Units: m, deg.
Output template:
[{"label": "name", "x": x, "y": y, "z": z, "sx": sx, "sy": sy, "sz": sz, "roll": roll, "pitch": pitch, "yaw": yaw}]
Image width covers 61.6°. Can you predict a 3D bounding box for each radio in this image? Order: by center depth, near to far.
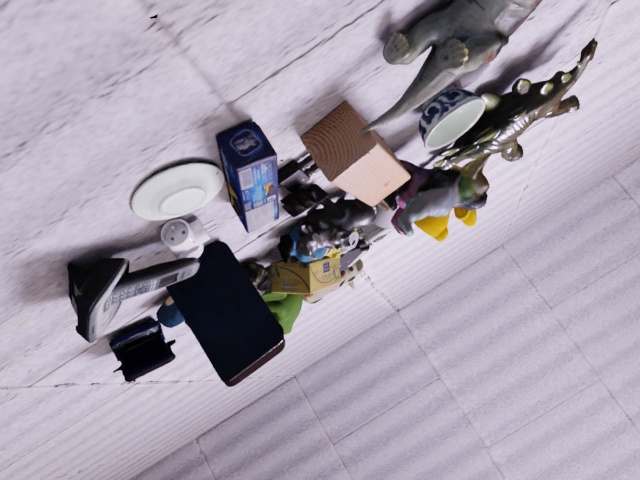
[{"label": "radio", "x": -0.166, "y": 0.122, "z": 0.933, "sx": 0.131, "sy": 0.230, "sz": 0.073, "roll": -32, "pitch": 164, "yaw": -15}]

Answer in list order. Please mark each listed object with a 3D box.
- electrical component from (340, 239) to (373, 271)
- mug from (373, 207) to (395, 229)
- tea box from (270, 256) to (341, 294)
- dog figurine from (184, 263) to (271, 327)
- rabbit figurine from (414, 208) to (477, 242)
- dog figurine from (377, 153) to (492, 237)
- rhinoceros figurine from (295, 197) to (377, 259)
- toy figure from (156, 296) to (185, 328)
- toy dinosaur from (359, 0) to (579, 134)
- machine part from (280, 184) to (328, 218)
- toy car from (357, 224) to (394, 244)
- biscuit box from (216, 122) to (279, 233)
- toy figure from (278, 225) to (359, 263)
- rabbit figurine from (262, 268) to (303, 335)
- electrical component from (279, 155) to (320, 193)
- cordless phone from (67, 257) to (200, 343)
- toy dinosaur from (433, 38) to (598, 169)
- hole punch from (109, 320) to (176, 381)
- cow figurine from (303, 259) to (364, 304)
[{"label": "electrical component", "x": 0.047, "y": 0.032, "z": 1.312, "sx": 0.134, "sy": 0.058, "sz": 0.115, "roll": -9, "pitch": 150, "yaw": -48}, {"label": "mug", "x": 0.163, "y": -0.085, "z": 1.144, "sx": 0.109, "sy": 0.081, "sz": 0.107, "roll": 4, "pitch": 139, "yaw": -25}, {"label": "tea box", "x": -0.028, "y": 0.072, "z": 1.178, "sx": 0.098, "sy": 0.068, "sz": 0.169, "roll": 0, "pitch": -176, "yaw": 25}, {"label": "dog figurine", "x": -0.190, "y": 0.131, "z": 1.149, "sx": 0.190, "sy": 0.121, "sz": 0.172, "roll": -47, "pitch": -158, "yaw": -13}, {"label": "rabbit figurine", "x": 0.298, "y": -0.093, "z": 1.285, "sx": 0.173, "sy": 0.163, "sz": 0.121, "roll": -54, "pitch": 144, "yaw": 11}, {"label": "dog figurine", "x": 0.212, "y": -0.112, "z": 1.015, "sx": 0.219, "sy": 0.191, "sz": 0.108, "roll": -35, "pitch": 178, "yaw": -3}, {"label": "rhinoceros figurine", "x": 0.027, "y": -0.030, "z": 1.031, "sx": 0.190, "sy": 0.112, "sz": 0.073, "roll": -29, "pitch": 166, "yaw": -34}, {"label": "toy figure", "x": -0.247, "y": 0.107, "z": 1.033, "sx": 0.154, "sy": 0.058, "sz": 0.064, "roll": -40, "pitch": 167, "yaw": 8}, {"label": "toy dinosaur", "x": 0.213, "y": -0.285, "z": 0.677, "sx": 0.192, "sy": 0.131, "sz": 0.405, "roll": -13, "pitch": 161, "yaw": -43}, {"label": "machine part", "x": -0.029, "y": -0.067, "z": 0.927, "sx": 0.084, "sy": 0.039, "sz": 0.139, "roll": -26, "pitch": -178, "yaw": 7}, {"label": "toy car", "x": 0.168, "y": -0.064, "z": 1.229, "sx": 0.202, "sy": 0.073, "sz": 0.056, "roll": -30, "pitch": 165, "yaw": -6}, {"label": "biscuit box", "x": -0.099, "y": -0.083, "z": 0.766, "sx": 0.059, "sy": 0.063, "sz": 0.202, "roll": -26, "pitch": 161, "yaw": -14}, {"label": "toy figure", "x": -0.001, "y": -0.005, "z": 1.103, "sx": 0.180, "sy": 0.089, "sz": 0.082, "roll": -10, "pitch": 167, "yaw": -31}, {"label": "rabbit figurine", "x": -0.125, "y": 0.142, "z": 1.237, "sx": 0.170, "sy": 0.121, "sz": 0.159, "roll": 6, "pitch": 138, "yaw": -39}, {"label": "electrical component", "x": -0.043, "y": -0.102, "z": 0.872, "sx": 0.094, "sy": 0.021, "sz": 0.063, "roll": -35, "pitch": 162, "yaw": 8}, {"label": "cordless phone", "x": -0.281, "y": 0.075, "z": 0.821, "sx": 0.184, "sy": 0.089, "sz": 0.146, "roll": -16, "pitch": 156, "yaw": -31}, {"label": "toy dinosaur", "x": 0.344, "y": -0.220, "z": 1.077, "sx": 0.198, "sy": 0.105, "sz": 0.471, "roll": -5, "pitch": 151, "yaw": -40}, {"label": "hole punch", "x": -0.371, "y": 0.219, "z": 1.109, "sx": 0.142, "sy": 0.092, "sz": 0.116, "roll": -28, "pitch": -169, "yaw": -22}, {"label": "cow figurine", "x": 0.033, "y": 0.105, "z": 1.435, "sx": 0.195, "sy": 0.085, "sz": 0.127, "roll": -29, "pitch": 156, "yaw": -15}]
